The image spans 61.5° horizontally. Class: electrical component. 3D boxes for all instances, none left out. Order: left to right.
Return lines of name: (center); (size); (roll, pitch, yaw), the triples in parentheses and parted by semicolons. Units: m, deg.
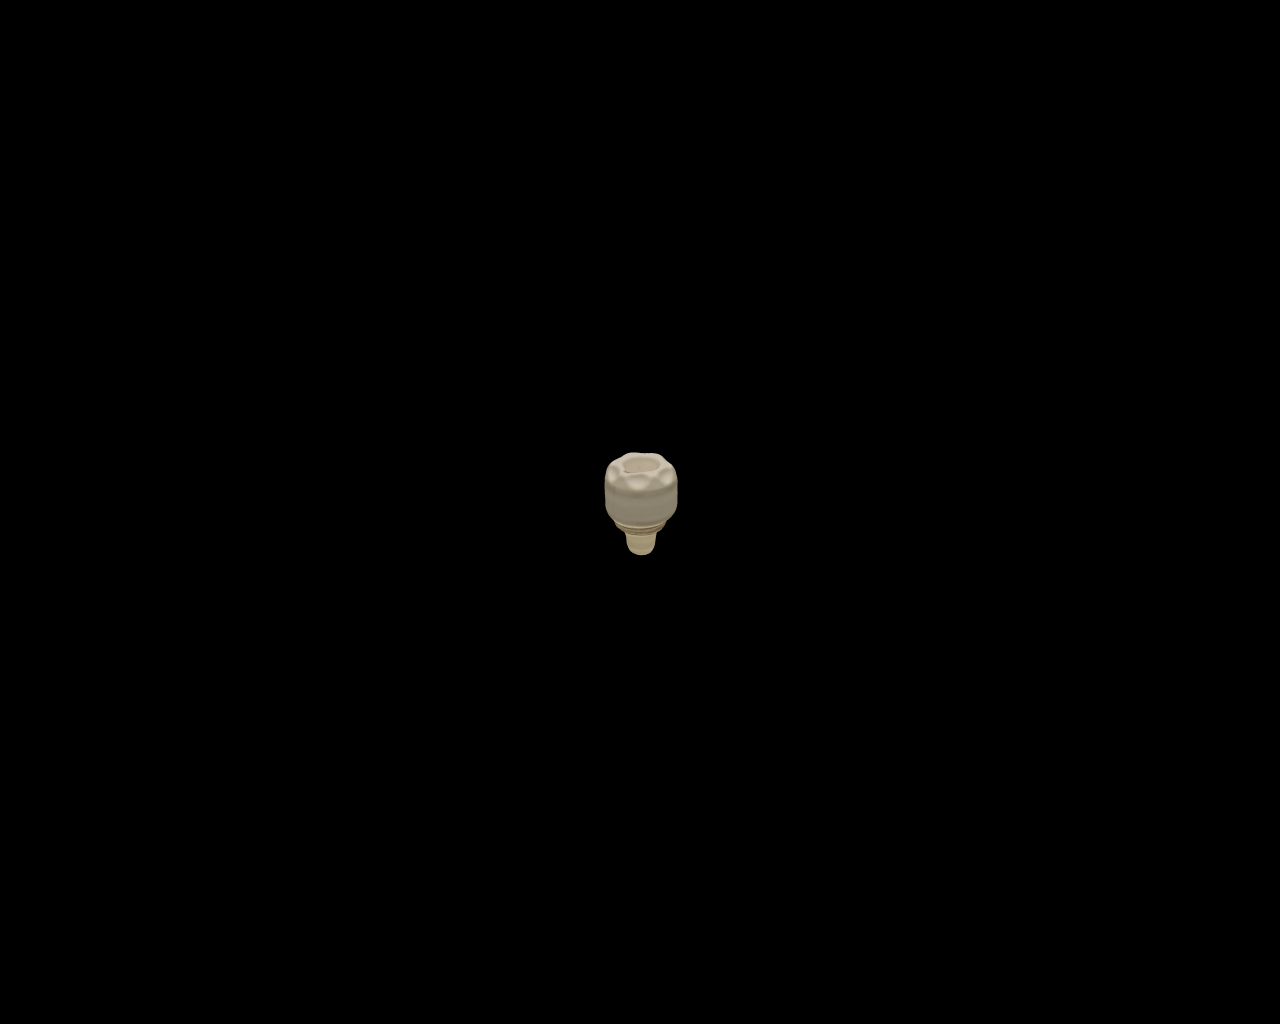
electrical component: (0.001, -0.003, 0.650); (0.043, 0.062, 0.043); (0, 28, 0)
